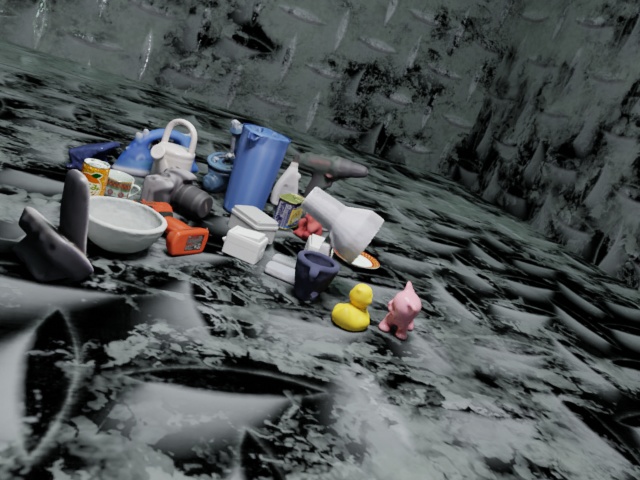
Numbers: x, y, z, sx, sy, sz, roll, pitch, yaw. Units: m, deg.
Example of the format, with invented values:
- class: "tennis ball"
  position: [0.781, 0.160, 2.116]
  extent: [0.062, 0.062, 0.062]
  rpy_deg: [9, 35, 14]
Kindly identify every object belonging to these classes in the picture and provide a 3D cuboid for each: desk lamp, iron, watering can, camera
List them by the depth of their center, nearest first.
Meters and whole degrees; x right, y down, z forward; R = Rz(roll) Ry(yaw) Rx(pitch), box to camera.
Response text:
- class: "desk lamp"
  position: [0.011, 0.004, 1.250]
  extent: [0.203, 0.213, 0.118]
  rpy_deg: [22, 17, 3]
- class: "camera"
  position: [-0.337, -0.113, 1.392]
  extent: [0.136, 0.101, 0.143]
  rpy_deg: [27, 18, 18]
- class: "watering can"
  position: [-0.384, -0.223, 1.512]
  extent: [0.101, 0.194, 0.172]
  rpy_deg: [18, 17, -9]
- class: "iron"
  position: [-0.455, -0.253, 1.608]
  extent: [0.118, 0.141, 0.259]
  rpy_deg: [31, 20, 30]

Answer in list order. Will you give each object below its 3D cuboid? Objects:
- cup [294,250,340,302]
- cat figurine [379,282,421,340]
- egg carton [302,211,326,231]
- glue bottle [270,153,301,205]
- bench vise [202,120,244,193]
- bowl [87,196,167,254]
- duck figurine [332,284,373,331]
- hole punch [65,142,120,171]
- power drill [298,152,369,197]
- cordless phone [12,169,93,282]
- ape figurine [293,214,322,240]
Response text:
- class: "cup"
  position: [-0.018, 0.084, 1.175]
  extent: [0.091, 0.095, 0.118]
  rpy_deg: [21, 17, 0]
- class: "cat figurine"
  position: [0.177, 0.140, 1.193]
  extent: [0.067, 0.118, 0.128]
  rpy_deg: [25, 17, 12]
- class: "egg carton"
  position: [0.020, -0.070, 1.728]
  extent: [0.150, 0.069, 0.107]
  rpy_deg: [16, 18, -15]
- class: "glue bottle"
  position: [-0.094, -0.186, 1.772]
  extent: [0.078, 0.173, 0.037]
  rpy_deg: [12, 19, -25]
- class: "bench vise"
  position: [-0.256, -0.252, 1.707]
  extent: [0.121, 0.220, 0.208]
  rpy_deg: [23, 17, 6]
- class: "bowl"
  position: [-0.384, -0.020, 1.099]
  extent: [0.167, 0.075, 0.167]
  rpy_deg: [19, 17, -6]
- class: "duck figurine"
  position: [0.073, 0.130, 1.157]
  extent: [0.077, 0.086, 0.105]
  rpy_deg: [29, 19, 25]
- class: "hole punch"
  position: [-0.575, -0.218, 1.450]
  extent: [0.101, 0.091, 0.108]
  rpy_deg: [21, 17, 0]
- class: "power drill"
  position: [0.017, -0.171, 1.797]
  extent: [0.229, 0.208, 0.076]
  rpy_deg: [24, 17, 11]
- class: "cordless phone"
  position: [-0.419, -0.038, 0.928]
  extent: [0.147, 0.185, 0.094]
  rpy_deg: [31, 20, 30]
- class: "ape figurine"
  position: [-0.024, -0.044, 1.561]
  extent: [0.076, 0.092, 0.077]
  rpy_deg: [18, 17, -8]
